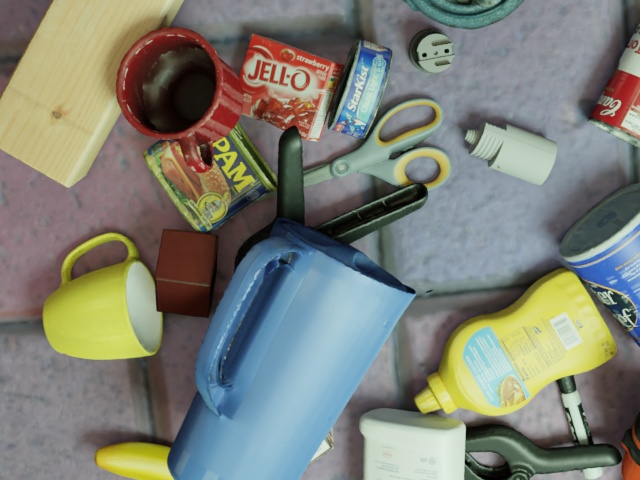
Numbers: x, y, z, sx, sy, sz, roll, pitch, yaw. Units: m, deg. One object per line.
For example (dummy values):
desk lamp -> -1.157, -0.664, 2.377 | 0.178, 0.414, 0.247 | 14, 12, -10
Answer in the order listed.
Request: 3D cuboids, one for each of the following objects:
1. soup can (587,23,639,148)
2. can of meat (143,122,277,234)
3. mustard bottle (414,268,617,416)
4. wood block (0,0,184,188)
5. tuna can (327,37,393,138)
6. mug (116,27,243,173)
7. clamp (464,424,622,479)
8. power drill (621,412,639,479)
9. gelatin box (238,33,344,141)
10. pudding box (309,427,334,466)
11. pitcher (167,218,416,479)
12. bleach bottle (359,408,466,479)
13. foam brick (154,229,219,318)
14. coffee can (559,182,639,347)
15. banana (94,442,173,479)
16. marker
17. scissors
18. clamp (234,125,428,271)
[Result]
soup can -> 0.297, -0.139, 0.965 | 0.068, 0.068, 0.102 | 25, 99, -6
can of meat -> -0.099, -0.065, 0.977 | 0.084, 0.057, 0.102 | -34, 94, 8
mustard bottle -> 0.177, 0.112, 1.017 | 0.191, 0.058, 0.096 | -30, 95, 5
wood block -> -0.204, -0.162, 0.941 | 0.090, 0.090, 0.206 | 30, 99, -8
tuna can -> 0.035, -0.135, 0.953 | 0.033, 0.086, 0.086 | 17, 100, -6
mug -> -0.111, -0.113, 0.902 | 0.093, 0.081, 0.117 | -17, 82, 12
clamp -> 0.204, 0.221, 1.044 | 0.171, 0.039, 0.120 | 28, 105, -4
power drill -> 0.357, 0.142, 0.965 | 0.187, 0.184, 0.057 | -30, 60, -15
gelatin box -> -0.032, -0.138, 0.962 | 0.089, 0.030, 0.073 | 24, 103, 21
pudding box -> -0.041, 0.202, 1.016 | 0.113, 0.090, 0.039 | -39, 98, 6
pitcher -> -0.038, 0.110, 0.899 | 0.149, 0.145, 0.243 | 27, 96, -8
bleach bottle -> 0.082, 0.294, 1.021 | 0.103, 0.068, 0.251 | 5, 95, 26
foam brick -> -0.123, 0.032, 0.980 | 0.051, 0.078, 0.053 | 8, 62, -3
coffee can -> 0.304, 0.032, 0.982 | 0.103, 0.103, 0.140 | -40, 99, 6
banana -> -0.123, 0.244, 1.037 | 0.198, 0.069, 0.037 | 35, 125, 0
marker -> 0.254, 0.178, 1.052 | 0.020, 0.020, 0.121 | -18, 101, 2
scissors -> 0.037, -0.057, 1.004 | 0.202, 0.016, 0.096 | -34, 100, 6
clamp -> -0.006, 0.001, 0.985 | 0.164, 0.036, 0.210 | 15, 121, -30
